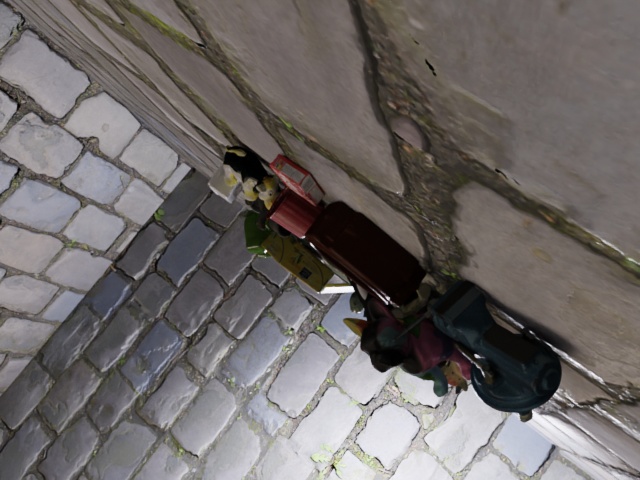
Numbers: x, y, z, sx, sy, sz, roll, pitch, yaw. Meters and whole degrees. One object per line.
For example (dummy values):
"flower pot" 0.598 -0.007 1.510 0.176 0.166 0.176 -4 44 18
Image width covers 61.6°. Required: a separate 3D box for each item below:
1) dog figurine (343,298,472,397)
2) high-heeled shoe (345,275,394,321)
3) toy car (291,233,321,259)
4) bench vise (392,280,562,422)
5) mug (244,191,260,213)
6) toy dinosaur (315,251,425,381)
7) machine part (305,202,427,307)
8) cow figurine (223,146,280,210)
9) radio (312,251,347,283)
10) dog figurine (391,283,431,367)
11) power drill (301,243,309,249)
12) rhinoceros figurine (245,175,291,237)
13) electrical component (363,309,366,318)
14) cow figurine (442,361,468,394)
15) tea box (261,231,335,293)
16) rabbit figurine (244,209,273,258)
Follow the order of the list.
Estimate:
"dog figurine" 0.149 0.146 0.873 0.219 0.191 0.108 32 136 -16
"high-heeled shoe" 0.082 0.121 1.117 0.145 0.248 0.086 12 -165 28
"toy car" -0.003 -0.004 1.317 0.201 0.073 0.056 41 176 -23
"bench vise" 0.248 0.176 0.767 0.224 0.129 0.240 17 147 49
"mug" -0.140 -0.116 1.342 0.109 0.081 0.107 35 -170 -29
"toy dinosaur" 0.159 0.145 1.307 0.405 0.131 0.192 48 -171 12
"machine part" 0.074 0.026 0.954 0.201 0.087 0.201 40 174 -7
"cow figurine" -0.134 -0.133 1.119 0.168 0.068 0.098 35 147 26
"radio" 0.062 0.065 1.484 0.131 0.073 0.229 36 174 17
"dog figurine" 0.187 0.179 1.084 0.121 0.172 0.190 49 170 8
"power drill" -0.081 -0.043 1.534 0.208 0.086 0.231 28 171 47
"rhinoceros figurine" -0.089 -0.071 1.189 0.073 0.112 0.190 20 -157 -47
"electrical component" 0.151 0.190 1.392 0.075 0.119 0.048 14 170 -8
"cow figurine" 0.328 0.288 1.272 0.085 0.127 0.195 35 177 9
"tea box" -0.051 0.048 1.300 0.169 0.068 0.098 40 180 -43
"rabbit figurine" -0.103 -0.040 1.413 0.121 0.170 0.159 51 -152 -62
